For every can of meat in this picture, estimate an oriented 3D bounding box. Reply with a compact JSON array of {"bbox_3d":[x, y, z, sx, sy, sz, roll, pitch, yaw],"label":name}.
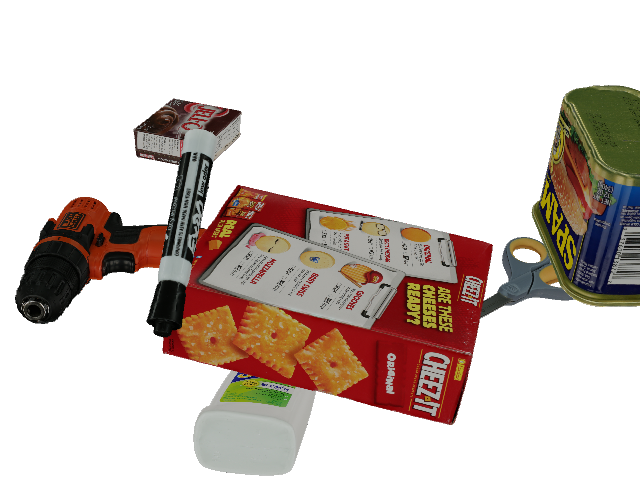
[{"bbox_3d":[0.161,-0.027,0.595,0.057,0.084,0.102,0,37,-5],"label":"can of meat"}]

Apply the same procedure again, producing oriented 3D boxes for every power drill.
[{"bbox_3d":[-0.150,0.020,0.904,0.187,0.057,0.184,6,28,0],"label":"power drill"}]

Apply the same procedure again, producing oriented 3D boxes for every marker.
[{"bbox_3d":[-0.076,-0.005,0.586,0.020,0.121,0.020,7,-24,3],"label":"marker"}]

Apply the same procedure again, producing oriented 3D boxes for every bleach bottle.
[{"bbox_3d":[-0.055,0.151,1.113,0.102,0.068,0.250,5,20,5],"label":"bleach bottle"}]

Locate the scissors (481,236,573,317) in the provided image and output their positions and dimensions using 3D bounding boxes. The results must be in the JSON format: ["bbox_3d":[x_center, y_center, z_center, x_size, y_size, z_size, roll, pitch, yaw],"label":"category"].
[{"bbox_3d":[0.161,0.035,0.951,0.201,0.016,0.096,-9,37,-32],"label":"scissors"}]

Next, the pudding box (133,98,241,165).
[{"bbox_3d":[-0.154,-0.126,1.247,0.090,0.039,0.113,11,31,14],"label":"pudding box"}]

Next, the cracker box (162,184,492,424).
[{"bbox_3d":[0.011,0.043,0.796,0.214,0.072,0.164,14,30,8],"label":"cracker box"}]
